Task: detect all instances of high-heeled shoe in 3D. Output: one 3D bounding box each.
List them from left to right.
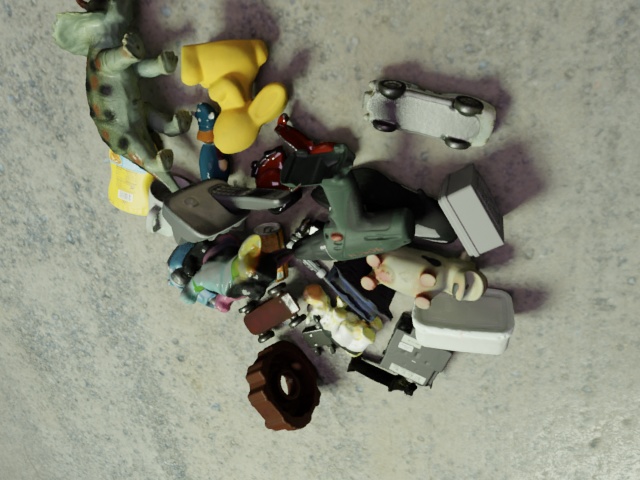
[{"bbox_3d":[0.113,-0.048,0.919,0.249,0.086,0.145,7,153,37],"label":"high-heeled shoe"}]

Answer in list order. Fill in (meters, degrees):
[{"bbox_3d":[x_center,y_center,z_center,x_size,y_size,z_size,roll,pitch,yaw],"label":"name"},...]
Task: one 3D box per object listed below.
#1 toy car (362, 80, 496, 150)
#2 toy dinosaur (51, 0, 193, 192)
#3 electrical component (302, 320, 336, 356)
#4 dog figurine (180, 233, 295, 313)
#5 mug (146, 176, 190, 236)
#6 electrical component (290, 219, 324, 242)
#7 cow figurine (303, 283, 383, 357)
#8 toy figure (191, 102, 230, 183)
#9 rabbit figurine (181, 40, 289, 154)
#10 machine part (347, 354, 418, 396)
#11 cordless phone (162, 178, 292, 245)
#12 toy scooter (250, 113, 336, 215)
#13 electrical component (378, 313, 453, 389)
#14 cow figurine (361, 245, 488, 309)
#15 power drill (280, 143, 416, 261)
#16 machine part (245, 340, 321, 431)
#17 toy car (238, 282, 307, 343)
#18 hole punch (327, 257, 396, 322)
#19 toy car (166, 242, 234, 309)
[{"bbox_3d":[0.162,-0.191,0.815,0.202,0.056,0.073,17,128,13],"label":"toy car"},{"bbox_3d":[-0.331,-0.230,0.909,0.192,0.131,0.404,9,115,28],"label":"toy dinosaur"},{"bbox_3d":[-0.005,0.197,1.103,0.063,0.021,0.094,-15,111,27],"label":"electrical component"},{"bbox_3d":[-0.142,0.034,0.949,0.108,0.191,0.219,28,136,-33],"label":"dog figurine"},{"bbox_3d":[-0.294,-0.052,1.033,0.081,0.109,0.107,23,136,2],"label":"mug"},{"bbox_3d":[-0.001,-0.002,0.981,0.102,0.045,0.078,29,121,4],"label":"electrical component"},{"bbox_3d":[0.029,0.155,1.045,0.167,0.068,0.098,35,129,1],"label":"cow figurine"},{"bbox_3d":[-0.193,-0.169,0.958,0.064,0.058,0.154,5,114,11],"label":"toy figure"},{"bbox_3d":[-0.132,-0.228,0.868,0.162,0.122,0.173,-3,97,-2],"label":"rabbit figurine"},{"bbox_3d":[0.123,0.268,1.062,0.139,0.084,0.039,22,97,18],"label":"machine part"},{"bbox_3d":[-0.147,-0.048,0.873,0.184,0.146,0.088,2,112,33],"label":"cordless phone"},{"bbox_3d":[-0.055,-0.134,0.915,0.184,0.075,0.135,-32,102,28],"label":"toy scooter"},{"bbox_3d":[0.187,0.202,1.013,0.115,0.058,0.134,24,122,5],"label":"electrical component"},{"bbox_3d":[0.182,0.055,0.904,0.195,0.127,0.085,16,122,21],"label":"cow figurine"},{"bbox_3d":[0.017,-0.042,0.828,0.232,0.086,0.207,-5,132,28],"label":"power drill"},{"bbox_3d":[-0.074,0.298,1.099,0.056,0.179,0.179,-28,105,33],"label":"machine part"},{"bbox_3d":[-0.093,0.143,1.066,0.089,0.053,0.202,58,140,4],"label":"toy car"},{"bbox_3d":[0.070,0.082,0.964,0.142,0.116,0.092,46,131,-7],"label":"hole punch"},{"bbox_3d":[-0.241,0.073,1.088,0.161,0.109,0.103,43,147,-19],"label":"toy car"}]
